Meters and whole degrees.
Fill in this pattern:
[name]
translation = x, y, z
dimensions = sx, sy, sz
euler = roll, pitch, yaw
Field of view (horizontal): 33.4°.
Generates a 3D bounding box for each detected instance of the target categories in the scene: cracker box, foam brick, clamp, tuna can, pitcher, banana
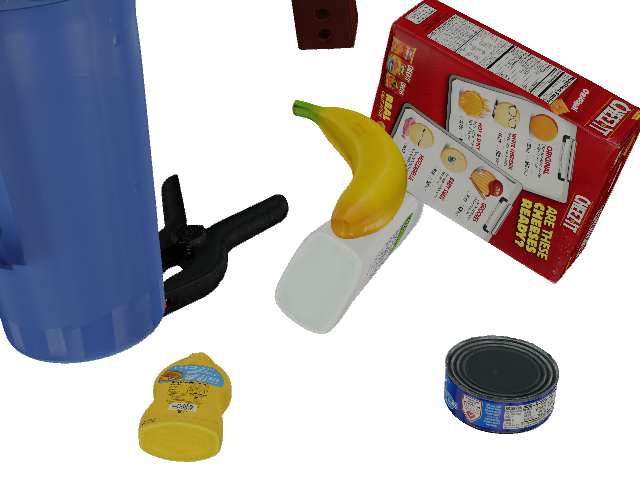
[cracker box]
translation = 0.149, -0.087, 0.916
dimensions = 0.214, 0.164, 0.072
euler = 33, 50, 19
[foam brick]
translation = 0.003, -0.217, 0.960
dimensions = 0.053, 0.051, 0.078
euler = -1, -43, 9
[clamp]
translation = -0.117, -0.001, 0.917
dimensions = 0.120, 0.039, 0.171
euler = 13, 39, 27
[tuna can]
translation = 0.137, 0.110, 0.817
dimensions = 0.086, 0.034, 0.086
euler = 0, 28, 0
[pitcher]
translation = -0.172, -0.044, 0.662
dimensions = 0.149, 0.243, 0.145
euler = -10, 27, -11
[banana]
translation = 0.026, -0.049, 0.740
dimensions = 0.069, 0.037, 0.198
euler = -4, 28, -8

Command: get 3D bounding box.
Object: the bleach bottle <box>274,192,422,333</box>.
[bleach bottle]
translation = 0.046, 0.000, 1.072
dimensions = 0.068, 0.103, 0.250
euler = 35, 28, 9

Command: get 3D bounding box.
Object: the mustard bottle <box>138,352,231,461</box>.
[mustard bottle]
translation = -0.159, 0.192, 1.306
dimensions = 0.096, 0.058, 0.191
euler = 2, 25, 2
